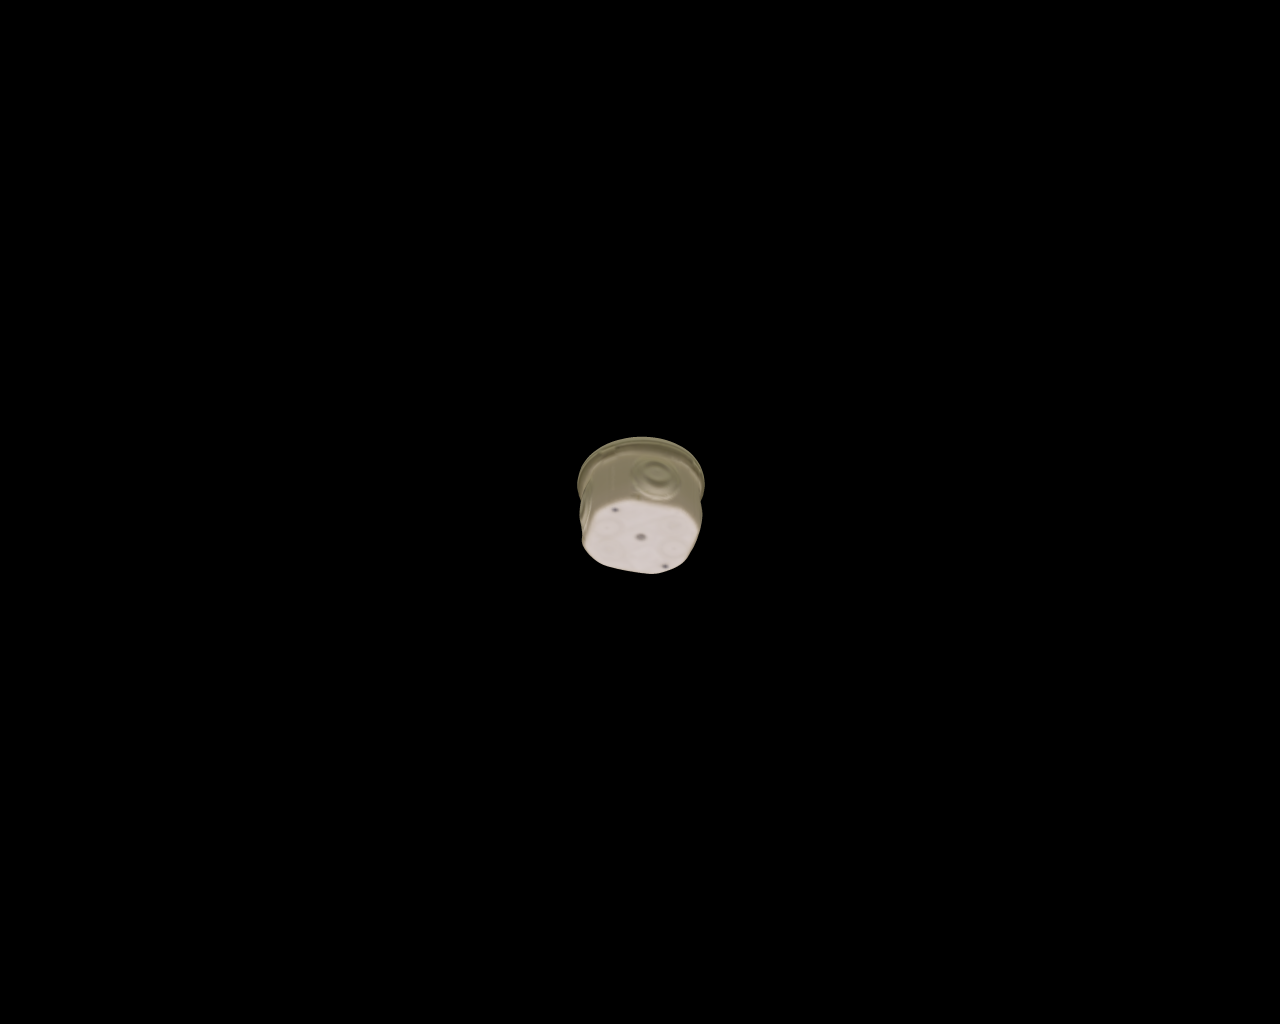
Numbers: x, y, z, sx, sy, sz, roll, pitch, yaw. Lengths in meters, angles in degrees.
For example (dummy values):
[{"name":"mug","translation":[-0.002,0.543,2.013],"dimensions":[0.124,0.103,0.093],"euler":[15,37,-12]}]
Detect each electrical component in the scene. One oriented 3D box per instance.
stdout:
[{"name":"electrical component","translation":[0.001,-0.003,0.650],"dimensions":[0.080,0.051,0.080],"euler":[0,-42,0]}]
